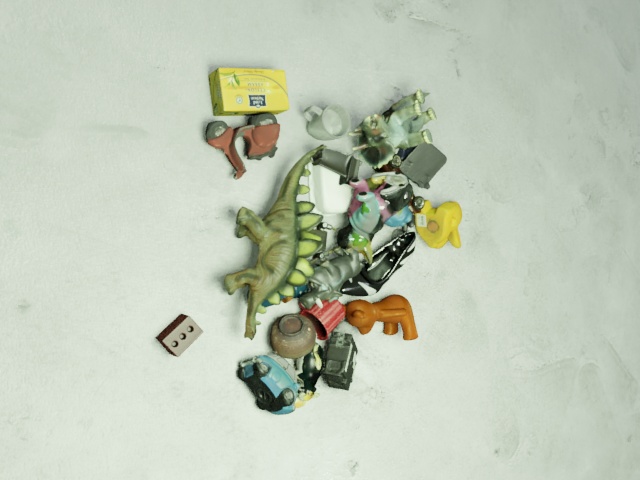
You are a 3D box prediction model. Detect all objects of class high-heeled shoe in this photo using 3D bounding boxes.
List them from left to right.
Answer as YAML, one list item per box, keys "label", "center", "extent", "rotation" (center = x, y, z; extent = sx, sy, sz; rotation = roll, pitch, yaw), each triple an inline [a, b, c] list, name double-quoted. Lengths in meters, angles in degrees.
- label: "high-heeled shoe"
  center: [0.158, 0.060, 1.395]
  extent: [0.086, 0.145, 0.249]
  rotation: [45, 43, 20]

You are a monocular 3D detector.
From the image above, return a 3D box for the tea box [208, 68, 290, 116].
- label: "tea box"
  center: [-0.162, -0.338, 1.235]
  extent: [0.169, 0.068, 0.098]
  rotation: [-12, 96, -33]

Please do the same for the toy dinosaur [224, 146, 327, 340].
- label: "toy dinosaur"
  center: [-0.094, -0.005, 1.212]
  extent: [0.199, 0.105, 0.471]
  rotation: [12, 83, -4]

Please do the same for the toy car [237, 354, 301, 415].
- label: "toy car"
  center: [-0.111, 0.324, 1.258]
  extent: [0.161, 0.109, 0.103]
  rotation: [54, 41, -8]

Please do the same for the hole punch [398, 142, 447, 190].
- label: "hole punch"
  center: [0.274, -0.225, 1.515]
  extent: [0.142, 0.092, 0.115]
  rotation: [33, 102, -31]

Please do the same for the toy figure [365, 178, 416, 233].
- label: "toy figure"
  center: [0.175, -0.093, 1.438]
  extent: [0.180, 0.082, 0.089]
  rotation: [31, 31, -19]

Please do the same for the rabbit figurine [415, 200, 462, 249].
- label: "rabbit figurine"
  center: [0.364, -0.052, 1.550]
  extent: [0.173, 0.122, 0.162]
  rotation: [-31, 110, -48]

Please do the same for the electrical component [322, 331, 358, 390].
- label: "electrical component"
  center: [0.053, 0.308, 1.343]
  extent: [0.134, 0.058, 0.115]
  rotation: [74, 30, -53]

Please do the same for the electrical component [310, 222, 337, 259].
- label: "electrical component"
  center: [-0.004, -0.003, 1.349]
  extent: [0.078, 0.045, 0.102]
  rotation: [17, 81, -33]

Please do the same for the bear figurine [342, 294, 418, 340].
- label: "bear figurine"
  center: [0.149, 0.209, 1.401]
  extent: [0.196, 0.120, 0.131]
  rotation: [-11, 98, -34]

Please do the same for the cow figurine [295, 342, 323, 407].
- label: "cow figurine"
  center: [-0.030, 0.328, 1.303]
  extent: [0.068, 0.098, 0.167]
  rotation: [4, 88, -39]

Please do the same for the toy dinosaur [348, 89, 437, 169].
- label: "toy dinosaur"
  center: [0.197, -0.298, 1.412]
  extent: [0.131, 0.192, 0.405]
  rotation: [66, 24, -14]

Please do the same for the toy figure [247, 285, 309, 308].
- label: "toy figure"
  center: [-0.098, 0.123, 1.282]
  extent: [0.154, 0.064, 0.058]
  rotation: [-8, 56, -37]

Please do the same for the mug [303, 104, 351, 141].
- label: "mug"
  center: [0.005, -0.286, 1.319]
  extent: [0.109, 0.107, 0.081]
  rotation: [23, 77, -26]

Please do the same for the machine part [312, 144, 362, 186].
- label: "machine part"
  center: [0.042, -0.183, 1.311]
  extent: [0.139, 0.039, 0.084]
  rotation: [22, 84, -32]

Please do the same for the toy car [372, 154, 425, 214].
- label: "toy car"
  center: [0.211, -0.149, 1.462]
  extent: [0.053, 0.089, 0.202]
  rotation: [-43, 113, -28]

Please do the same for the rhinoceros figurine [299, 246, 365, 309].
- label: "rhinoceros figurine"
  center: [0.023, 0.091, 1.297]
  extent: [0.190, 0.073, 0.112]
  rotation: [-36, 112, -29]

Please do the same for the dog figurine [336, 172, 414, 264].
- label: "dog figurine"
  center: [0.136, -0.050, 1.342]
  extent: [0.192, 0.109, 0.219]
  rotation: [-11, 128, -13]

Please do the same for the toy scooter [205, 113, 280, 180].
- label: "toy scooter"
  center: [-0.166, -0.213, 1.229]
  extent: [0.184, 0.075, 0.135]
  rotation: [-17, 99, -28]
